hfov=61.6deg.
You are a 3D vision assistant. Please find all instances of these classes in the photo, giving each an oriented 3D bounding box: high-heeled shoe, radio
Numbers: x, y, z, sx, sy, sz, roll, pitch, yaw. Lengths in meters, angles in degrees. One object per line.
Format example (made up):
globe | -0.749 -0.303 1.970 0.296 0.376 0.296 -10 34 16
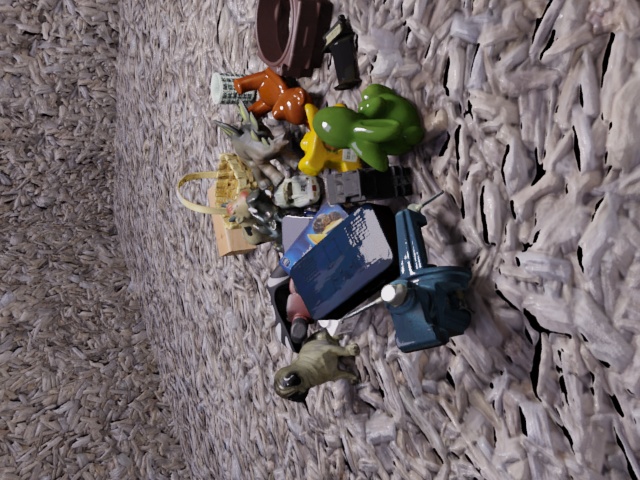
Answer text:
high-heeled shoe | -0.068 0.162 1.315 0.145 0.086 0.248 56 148 37
radio | 0.056 0.047 0.998 0.229 0.073 0.131 -42 60 30

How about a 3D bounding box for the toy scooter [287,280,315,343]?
toy scooter | -0.037 0.147 1.250 0.135 0.075 0.183 82 -164 -81

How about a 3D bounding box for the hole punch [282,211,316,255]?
hole punch | -0.014 -0.006 1.191 0.116 0.092 0.142 8 102 30

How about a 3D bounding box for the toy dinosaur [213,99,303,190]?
toy dinosaur | -0.150 -0.220 1.240 0.198 0.105 0.472 51 168 -14

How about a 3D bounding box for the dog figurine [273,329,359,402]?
dog figurine | -0.033 0.265 1.166 0.172 0.190 0.121 8 104 61

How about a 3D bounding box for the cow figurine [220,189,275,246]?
cow figurine | -0.172 -0.057 1.344 0.086 0.127 0.194 57 163 30

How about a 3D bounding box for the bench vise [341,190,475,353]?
bench vise | 0.147 0.048 0.804 0.129 0.223 0.240 -29 57 43

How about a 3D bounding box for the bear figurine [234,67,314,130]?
bear figurine | -0.095 -0.305 1.209 0.196 0.132 0.120 56 172 43

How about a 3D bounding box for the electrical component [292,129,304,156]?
electrical component | -0.037 -0.203 1.210 0.063 0.021 0.093 47 157 31

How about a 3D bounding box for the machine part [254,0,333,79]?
machine part | -0.065 -0.465 1.150 0.202 0.087 0.200 53 140 43

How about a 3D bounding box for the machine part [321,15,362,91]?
machine part | 0.040 -0.355 1.042 0.084 0.039 0.139 -27 72 51

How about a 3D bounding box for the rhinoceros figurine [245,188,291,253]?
rhinoceros figurine | -0.106 -0.039 1.249 0.190 0.073 0.112 51 165 -29

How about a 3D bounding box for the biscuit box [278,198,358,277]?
biscuit box | -0.002 -0.003 1.100 0.059 0.063 0.202 46 119 13

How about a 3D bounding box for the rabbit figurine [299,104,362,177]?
rabbit figurine | 0.006 -0.191 1.072 0.173 0.122 0.162 166 99 -79

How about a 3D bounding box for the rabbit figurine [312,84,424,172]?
rabbit figurine | 0.074 -0.175 0.890 0.159 0.170 0.121 52 139 43

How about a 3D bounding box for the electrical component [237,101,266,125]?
electrical component | -0.183 -0.325 1.429 0.102 0.045 0.078 56 143 38

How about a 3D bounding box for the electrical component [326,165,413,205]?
electrical component | 0.079 -0.096 0.957 0.134 0.115 0.058 -2 93 59

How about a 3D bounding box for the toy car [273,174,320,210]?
toy car | -0.060 -0.111 1.256 0.202 0.056 0.073 -1 96 60
